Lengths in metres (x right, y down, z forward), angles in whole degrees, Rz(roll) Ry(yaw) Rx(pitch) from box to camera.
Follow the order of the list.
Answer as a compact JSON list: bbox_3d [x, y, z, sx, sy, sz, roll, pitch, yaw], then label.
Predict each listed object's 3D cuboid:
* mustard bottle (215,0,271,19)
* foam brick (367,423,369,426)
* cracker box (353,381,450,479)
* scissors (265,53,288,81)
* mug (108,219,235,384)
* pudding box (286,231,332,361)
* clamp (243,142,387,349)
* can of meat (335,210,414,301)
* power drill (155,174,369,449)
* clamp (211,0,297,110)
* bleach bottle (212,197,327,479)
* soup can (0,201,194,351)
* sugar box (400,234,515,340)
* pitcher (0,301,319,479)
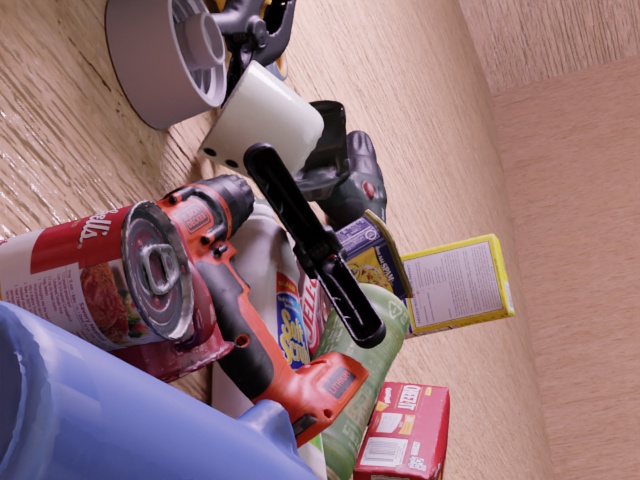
[{"bbox_3d":[-0.081,-0.261,0.986,0.096,0.058,0.191,-82,153,-48],"label":"mustard bottle"},{"bbox_3d":[0.028,0.138,1.041,0.051,0.053,0.078,-54,128,-69],"label":"foam brick"},{"bbox_3d":[0.075,0.260,0.963,0.164,0.072,0.214,-57,149,-68],"label":"cracker box"},{"bbox_3d":[-0.047,-0.148,1.088,0.096,0.016,0.202,38,42,-66],"label":"scissors"},{"bbox_3d":[-0.098,0.037,0.589,0.093,0.117,0.081,-23,94,-37],"label":"mug"},{"bbox_3d":[-0.021,0.058,0.960,0.113,0.039,0.090,-85,156,-48],"label":"pudding box"},{"bbox_3d":[-0.005,0.001,0.827,0.164,0.036,0.210,59,0,-2],"label":"clamp"},{"bbox_3d":[0.036,0.035,1.071,0.057,0.084,0.102,45,-17,53],"label":"can of meat"},{"bbox_3d":[-0.050,0.044,0.728,0.187,0.057,0.184,50,27,0],"label":"power drill"},{"bbox_3d":[-0.071,-0.181,0.922,0.171,0.039,0.120,-67,147,-33],"label":"clamp"},{"bbox_3d":[-0.047,0.071,0.824,0.102,0.068,0.251,50,27,-51],"label":"bleach bottle"},{"bbox_3d":[-0.122,0.026,0.520,0.068,0.102,0.068,-14,90,-74],"label":"soup can"},{"bbox_3d":[0.123,0.059,1.206,0.048,0.176,0.093,27,52,-67],"label":"sugar box"},{"bbox_3d":[-0.102,0.130,0.488,0.242,0.145,0.149,47,21,-53],"label":"pitcher"}]
